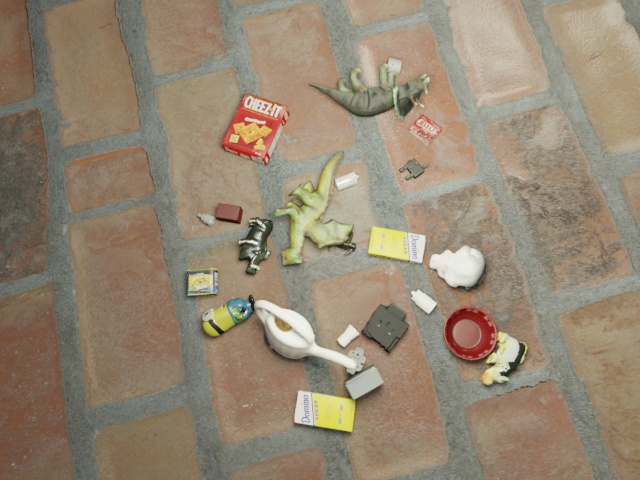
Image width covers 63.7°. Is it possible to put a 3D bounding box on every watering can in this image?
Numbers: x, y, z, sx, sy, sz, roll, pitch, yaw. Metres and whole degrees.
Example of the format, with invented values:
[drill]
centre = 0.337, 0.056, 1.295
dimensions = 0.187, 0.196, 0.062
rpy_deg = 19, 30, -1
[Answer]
[watering can]
centre = -0.056, 0.301, 1.526
dimensions = 0.349, 0.219, 0.106
rpy_deg = 34, 62, 11

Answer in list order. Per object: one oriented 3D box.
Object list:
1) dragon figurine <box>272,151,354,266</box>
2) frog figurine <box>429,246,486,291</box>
[dragon figurine]
centre = 0.005, -0.084, 1.679
dimensions = 0.244, 0.121, 0.411
rpy_deg = 44, 85, 11
[frog figurine]
centre = 0.431, 0.077, 1.613
dimensions = 0.159, 0.123, 0.136
rpy_deg = 26, 98, -2
